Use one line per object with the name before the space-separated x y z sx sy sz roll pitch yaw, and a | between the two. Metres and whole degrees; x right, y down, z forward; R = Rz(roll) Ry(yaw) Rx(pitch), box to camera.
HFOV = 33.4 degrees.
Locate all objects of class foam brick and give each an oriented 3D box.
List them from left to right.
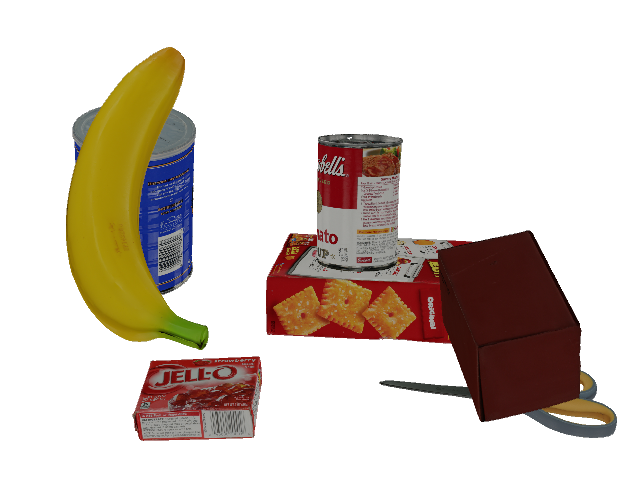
foam brick | 0.093 0.041 0.533 0.051 0.053 0.078 -11 38 -2

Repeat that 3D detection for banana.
banana | -0.100 -0.022 0.567 0.069 0.198 0.037 -5 -32 -7

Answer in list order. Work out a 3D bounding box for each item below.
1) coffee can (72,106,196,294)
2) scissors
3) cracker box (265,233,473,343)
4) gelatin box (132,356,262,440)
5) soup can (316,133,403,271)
coffee can | -0.161 -0.036 0.930 0.103 0.140 0.103 4 31 -2
scissors | 0.159 0.127 0.938 0.202 0.016 0.096 14 29 12
cracker box | 0.060 0.049 1.115 0.214 0.072 0.164 3 16 6
gelatin box | -0.092 0.119 0.812 0.089 0.030 0.073 -2 25 4
soup can | 0.031 -0.032 0.859 0.068 0.102 0.068 1 12 0
